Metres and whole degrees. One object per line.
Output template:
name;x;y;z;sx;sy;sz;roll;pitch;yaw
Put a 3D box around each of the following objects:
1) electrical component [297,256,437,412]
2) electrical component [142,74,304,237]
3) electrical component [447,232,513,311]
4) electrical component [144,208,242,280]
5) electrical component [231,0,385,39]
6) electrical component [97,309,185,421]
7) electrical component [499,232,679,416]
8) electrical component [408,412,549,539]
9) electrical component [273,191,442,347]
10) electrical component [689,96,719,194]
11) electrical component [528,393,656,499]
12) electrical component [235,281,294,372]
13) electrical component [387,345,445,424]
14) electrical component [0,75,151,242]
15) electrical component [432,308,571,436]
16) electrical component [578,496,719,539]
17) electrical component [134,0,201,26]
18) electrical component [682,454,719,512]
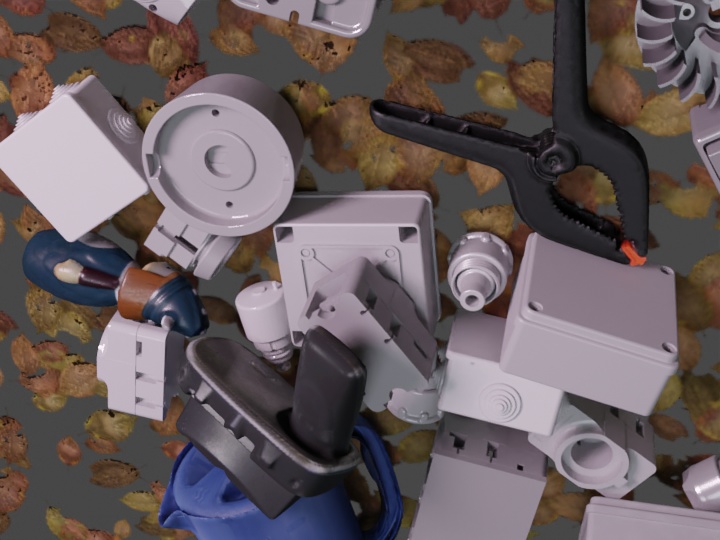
electrical component;0.007;0.042;0.742;0.050;0.055;0.089;-30;111;27
electrical component;-0.091;-0.085;0.753;0.108;0.060;0.108;6;123;10
electrical component;0.084;0.005;0.767;0.048;0.062;0.048;6;122;10
electrical component;-0.123;-0.025;0.808;0.055;0.048;0.066;37;122;-1
electrical component;-0.030;-0.189;0.675;0.095;0.059;0.053;17;124;3
electrical component;-0.178;0.070;0.876;0.056;0.050;0.089;12;123;6
electrical component;0.158;0.034;0.739;0.109;0.108;0.056;17;126;3
electrical component;0.093;0.195;0.883;0.089;0.061;0.150;14;123;5
electrical component;0.000;0.000;0.787;0.109;0.056;0.108;1;121;13
electrical component;0.258;-0.065;0.683;0.062;0.061;0.096;-24;113;25
electrical component;0.178;0.128;0.825;0.089;0.055;0.050;36;122;-10
electrical component;-0.070;0.045;0.841;0.040;0.040;0.078;-6;120;17
electrical component;0.047;0.085;0.837;0.048;0.048;0.062;12;116;6
electrical component;-0.204;-0.082;0.789;0.100;0.048;0.099;-29;111;27
electrical component;0.105;0.074;0.784;0.100;0.099;0.048;13;110;5
electrical component;0.228;0.225;0.846;0.109;0.056;0.108;6;153;10
electrical component;-0.124;-0.212;0.692;0.077;0.044;0.079;40;122;-12
electrical component;0.284;0.161;0.828;0.062;0.043;0.043;-34;108;27
